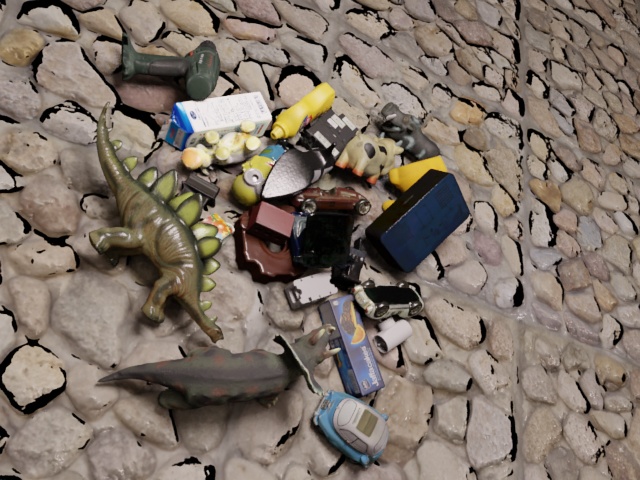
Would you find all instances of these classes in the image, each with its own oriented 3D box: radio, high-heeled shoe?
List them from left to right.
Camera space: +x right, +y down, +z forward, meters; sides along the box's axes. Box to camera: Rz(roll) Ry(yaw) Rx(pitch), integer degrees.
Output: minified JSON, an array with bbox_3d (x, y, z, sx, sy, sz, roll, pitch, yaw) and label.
[{"bbox_3d":[-0.054,-0.133,1.145,0.249,0.145,0.086,-37,88,-31],"label":"high-heeled shoe"},{"bbox_3d":[0.226,-0.042,1.221,0.229,0.073,0.131,-42,118,-10],"label":"radio"}]

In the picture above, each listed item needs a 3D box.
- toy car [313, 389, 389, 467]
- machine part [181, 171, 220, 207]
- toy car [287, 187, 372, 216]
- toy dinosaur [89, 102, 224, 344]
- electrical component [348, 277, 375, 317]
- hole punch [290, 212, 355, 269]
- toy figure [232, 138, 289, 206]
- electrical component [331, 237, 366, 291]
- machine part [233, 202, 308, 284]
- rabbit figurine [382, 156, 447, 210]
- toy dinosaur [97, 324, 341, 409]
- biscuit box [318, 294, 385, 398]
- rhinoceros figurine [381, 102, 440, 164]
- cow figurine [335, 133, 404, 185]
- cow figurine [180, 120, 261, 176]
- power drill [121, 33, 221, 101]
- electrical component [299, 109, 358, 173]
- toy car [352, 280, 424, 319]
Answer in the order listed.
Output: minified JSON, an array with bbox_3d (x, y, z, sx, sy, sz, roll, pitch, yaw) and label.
[{"bbox_3d":[0.073,0.351,1.021,0.161,0.103,0.109,41,56,-8],"label":"toy car"},{"bbox_3d":[-0.257,-0.071,1.074,0.084,0.039,0.139,36,56,-15],"label":"machine part"},{"bbox_3d":[0.024,-0.093,1.195,0.202,0.053,0.089,-1,25,-26],"label":"toy car"},{"bbox_3d":[-0.297,-0.020,0.959,0.198,0.105,0.471,-35,94,-16],"label":"toy dinosaur"},{"bbox_3d":[0.093,0.120,1.178,0.063,0.021,0.094,23,61,-16],"label":"electrical component"},{"bbox_3d":[-0.002,-0.003,1.094,0.142,0.092,0.115,3,99,-32],"label":"hole punch"},{"bbox_3d":[-0.117,-0.142,1.152,0.082,0.089,0.180,32,49,1],"label":"toy figure"},{"bbox_3d":[0.063,0.045,1.165,0.048,0.075,0.119,19,66,-20],"label":"electrical component"},{"bbox_3d":[-0.093,0.005,1.113,0.179,0.056,0.179,11,65,-24],"label":"machine part"},{"bbox_3d":[0.239,-0.101,1.299,0.162,0.122,0.173,-22,99,-30],"label":"rabbit figurine"},{"bbox_3d":[-0.149,0.226,0.909,0.405,0.192,0.131,-1,68,-29],"label":"toy dinosaur"},{"bbox_3d":[0.063,0.217,1.098,0.063,0.059,0.202,-11,75,-31],"label":"biscuit box"},{"bbox_3d":[0.223,-0.264,1.360,0.190,0.112,0.073,44,58,-14],"label":"rhinoceros figurine"},{"bbox_3d":[0.124,-0.200,1.266,0.086,0.127,0.195,31,10,27],"label":"cow figurine"},{"bbox_3d":[-0.208,-0.184,1.125,0.167,0.098,0.068,-22,82,-14],"label":"cow figurine"},{"bbox_3d":[-0.315,-0.377,1.139,0.207,0.086,0.232,7,40,-24],"label":"power drill"},{"bbox_3d":[0.032,-0.242,1.283,0.115,0.058,0.134,48,56,-4],"label":"electrical component"},{"bbox_3d":[0.148,0.129,1.150,0.201,0.056,0.074,5,42,-43],"label":"toy car"}]
